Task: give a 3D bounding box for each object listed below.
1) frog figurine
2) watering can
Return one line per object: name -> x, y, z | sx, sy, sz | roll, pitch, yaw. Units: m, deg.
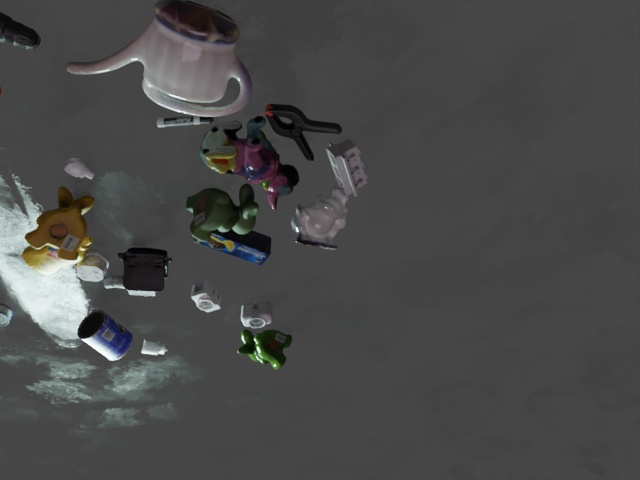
frog figurine -> 0.004, -0.066, 1.312 | 0.137, 0.123, 0.158 | 16, 98, -8
watering can -> -0.289, -0.345, 0.967 | 0.347, 0.106, 0.219 | 12, 133, -16
